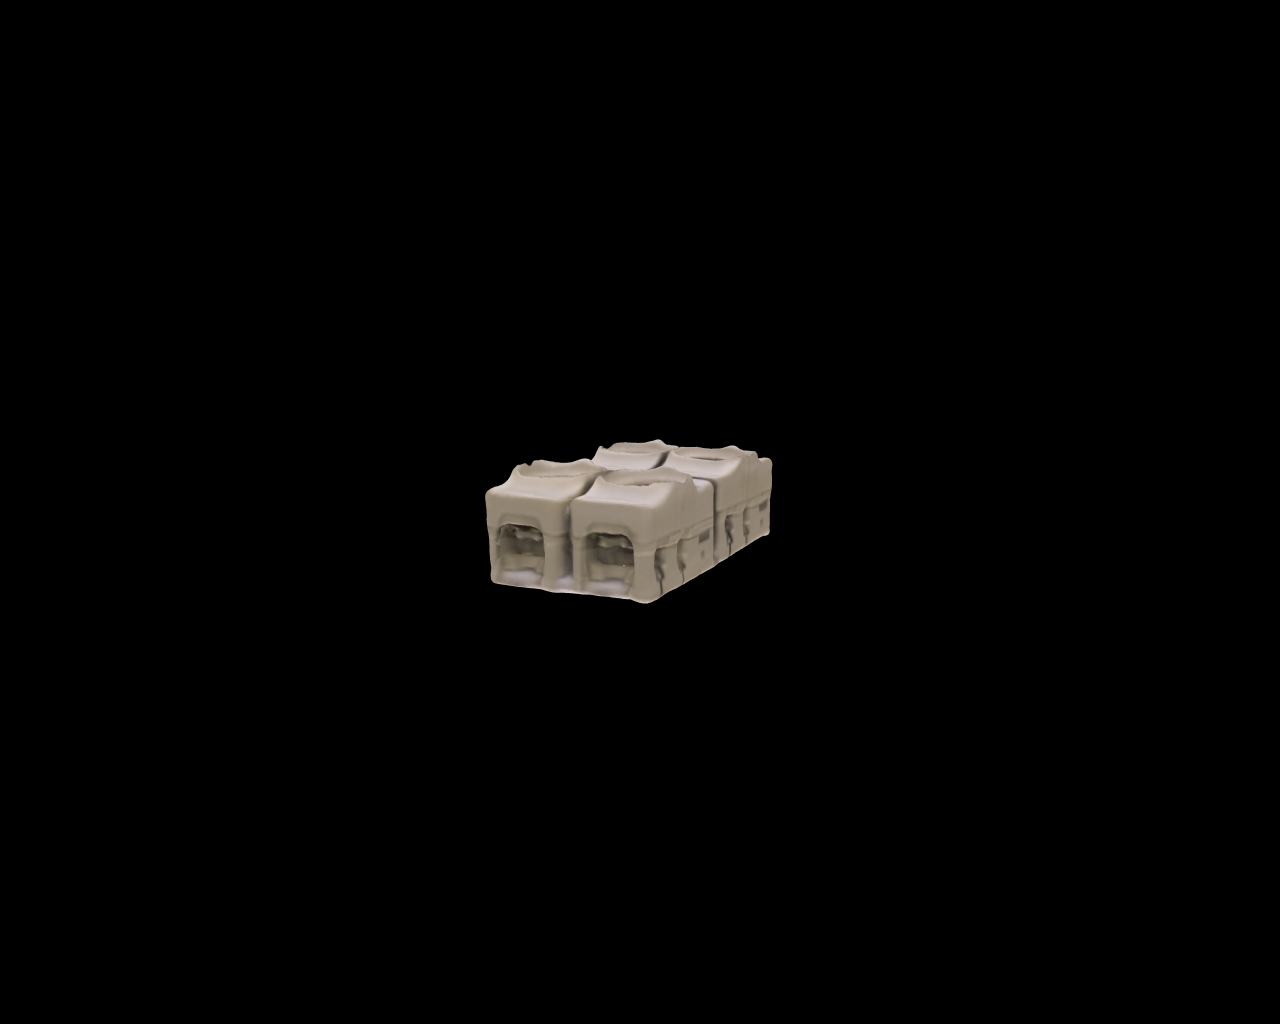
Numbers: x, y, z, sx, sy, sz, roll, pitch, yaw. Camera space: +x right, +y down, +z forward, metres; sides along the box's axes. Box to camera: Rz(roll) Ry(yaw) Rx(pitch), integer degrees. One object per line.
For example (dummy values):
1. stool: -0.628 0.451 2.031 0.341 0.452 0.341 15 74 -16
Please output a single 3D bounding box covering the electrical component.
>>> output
1. electrical component: 0.001 -0.003 0.650 0.105 0.060 0.186 6 13 27
